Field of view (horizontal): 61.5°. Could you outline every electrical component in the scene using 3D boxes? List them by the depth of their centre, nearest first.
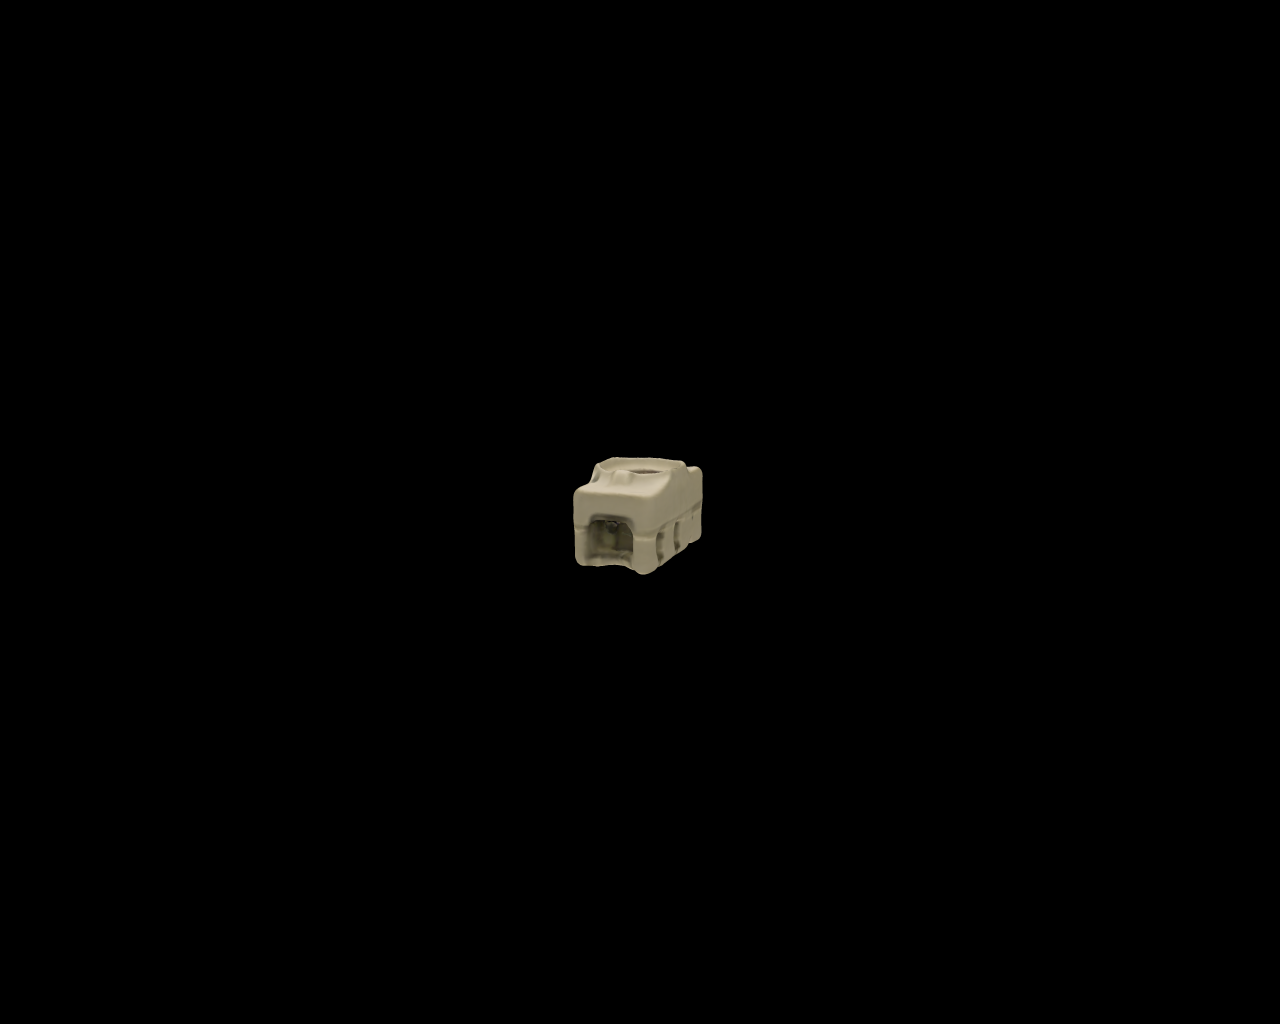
[{"bbox_3d":[0.001,-0.003,0.650,0.050,0.055,0.090,6,15,23],"label":"electrical component"}]
